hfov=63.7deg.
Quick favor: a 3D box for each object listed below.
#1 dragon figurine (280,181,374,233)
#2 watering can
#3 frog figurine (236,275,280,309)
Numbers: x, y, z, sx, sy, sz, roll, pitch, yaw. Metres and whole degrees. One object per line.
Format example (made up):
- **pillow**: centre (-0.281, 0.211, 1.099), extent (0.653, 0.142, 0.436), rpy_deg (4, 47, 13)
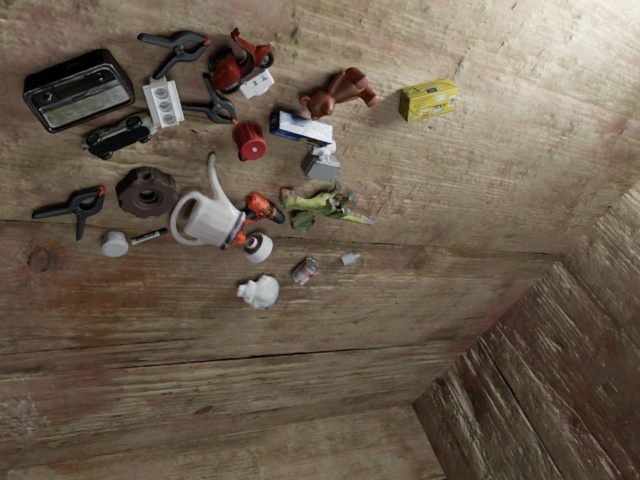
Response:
- **dragon figurine**: centre (0.006, -0.095, 1.891), extent (0.240, 0.125, 0.405), rpy_deg (-23, 144, 27)
- **watering can**: centre (-0.339, -0.098, 1.648), extent (0.223, 0.106, 0.342), rpy_deg (26, 118, -20)
- **frog figurine**: centre (-0.246, 0.204, 2.063), extent (0.158, 0.123, 0.138), rpy_deg (24, 88, -34)
